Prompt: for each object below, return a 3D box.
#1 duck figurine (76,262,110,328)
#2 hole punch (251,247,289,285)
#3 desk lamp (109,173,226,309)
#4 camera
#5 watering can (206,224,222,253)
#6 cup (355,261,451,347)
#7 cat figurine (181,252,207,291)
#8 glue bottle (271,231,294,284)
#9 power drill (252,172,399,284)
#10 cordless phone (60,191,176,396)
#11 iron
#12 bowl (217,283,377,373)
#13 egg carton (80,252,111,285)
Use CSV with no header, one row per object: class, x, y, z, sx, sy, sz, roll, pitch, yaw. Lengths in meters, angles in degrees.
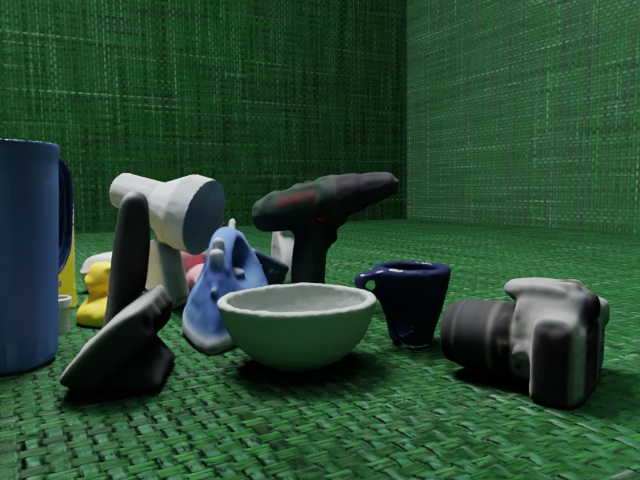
duck figurine,-0.302,0.074,0.809,0.104,0.086,0.078,4,7,45
hole punch,-0.119,0.049,1.037,0.108,0.091,0.101,4,7,44
desk lamp,-0.253,0.001,0.903,0.202,0.213,0.118,1,6,19
camera,0.196,0.083,0.554,0.136,0.101,0.144,3,6,34
watering can,-0.258,-0.012,1.159,0.101,0.194,0.173,-1,5,-3
cup,0.096,0.077,0.673,0.118,0.095,0.091,-3,6,-22
cat figurine,-0.220,0.039,1.007,0.067,0.118,0.127,-6,7,-44
glue bottle,-0.072,-0.002,1.137,0.037,0.173,0.078,-3,6,-23
power drill,0.008,0.003,0.873,0.229,0.208,0.076,1,6,18
cordless phone,-0.195,0.045,0.558,0.094,0.185,0.147,-2,5,-10
iron,-0.126,0.048,0.763,0.118,0.141,0.258,-1,5,-3
bowl,-0.023,0.095,0.602,0.167,0.075,0.167,-1,5,0
egg carton,-0.360,0.060,1.069,0.150,0.069,0.107,0,5,9
